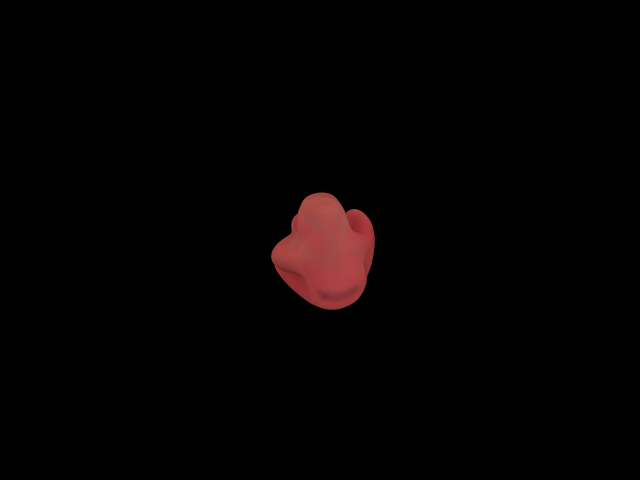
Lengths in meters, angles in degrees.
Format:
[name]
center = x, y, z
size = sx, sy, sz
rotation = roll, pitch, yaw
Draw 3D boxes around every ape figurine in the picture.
[ape figurine]
center = 0.004, 0.001, 0.400
size = 0.078, 0.092, 0.076
rotation = -7, 58, -4
